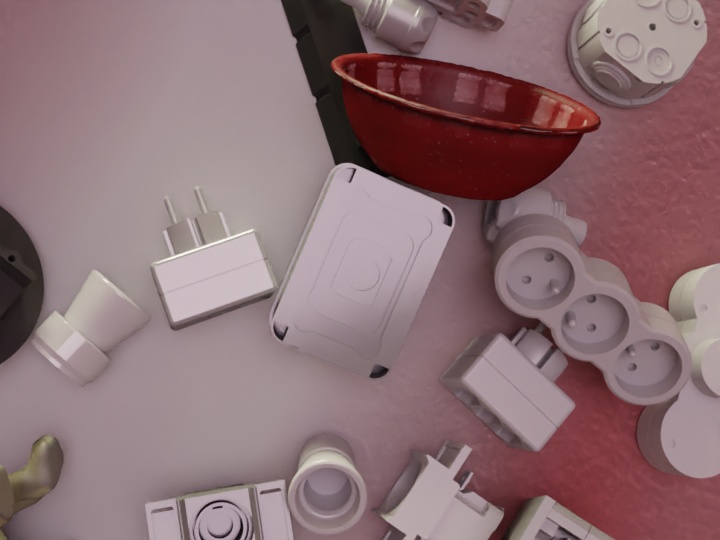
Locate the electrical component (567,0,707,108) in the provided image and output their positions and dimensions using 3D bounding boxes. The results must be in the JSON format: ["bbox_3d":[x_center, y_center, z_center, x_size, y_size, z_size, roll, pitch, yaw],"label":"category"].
[{"bbox_3d":[0.180,-0.150,0.701,0.080,0.051,0.080,1,83,-9],"label":"electrical component"}]

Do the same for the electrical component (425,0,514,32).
[{"bbox_3d":[0.064,-0.195,0.685,0.078,0.058,0.057,22,83,-6],"label":"electrical component"}]

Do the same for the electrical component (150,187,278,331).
[{"bbox_3d":[-0.094,-0.011,0.642,0.066,0.047,0.076,-20,87,-11],"label":"electrical component"}]

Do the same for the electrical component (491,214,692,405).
[{"bbox_3d":[0.138,0.017,0.654,0.138,0.073,0.052,38,110,-12],"label":"electrical component"}]

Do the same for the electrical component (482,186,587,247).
[{"bbox_3d":[0.112,-0.031,0.680,0.062,0.043,0.043,15,81,-9],"label":"electrical component"}]

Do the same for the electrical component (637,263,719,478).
[{"bbox_3d":[0.222,0.061,0.671,0.052,0.074,0.138,18,81,-7],"label":"electrical component"}]

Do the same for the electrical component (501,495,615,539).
[{"bbox_3d":[0.089,0.211,0.619,0.062,0.089,0.150,32,79,8],"label":"electrical component"}]

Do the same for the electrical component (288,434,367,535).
[{"bbox_3d":[-0.019,0.121,0.629,0.044,0.065,0.044,0,100,-2],"label":"electrical component"}]

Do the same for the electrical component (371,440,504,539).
[{"bbox_3d":[0.048,0.146,0.650,0.064,0.042,0.081,36,80,-7],"label":"electrical component"}]

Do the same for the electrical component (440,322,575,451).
[{"bbox_3d":[0.103,0.062,0.667,0.066,0.047,0.076,43,77,-5],"label":"electrical component"}]

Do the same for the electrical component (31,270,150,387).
[{"bbox_3d":[-0.157,0.034,0.628,0.045,0.045,0.055,42,79,-2],"label":"electrical component"}]

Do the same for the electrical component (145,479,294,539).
[{"bbox_3d":[-0.074,0.186,0.614,0.079,0.063,0.121,-8,85,-10],"label":"electrical component"}]

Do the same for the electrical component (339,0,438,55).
[{"bbox_3d":[0.017,-0.163,0.684,0.061,0.035,0.035,25,80,-6],"label":"electrical component"}]

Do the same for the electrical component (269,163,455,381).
[{"bbox_3d":[0.000,0.000,0.641,0.078,0.057,0.113,23,93,-5],"label":"electrical component"}]
